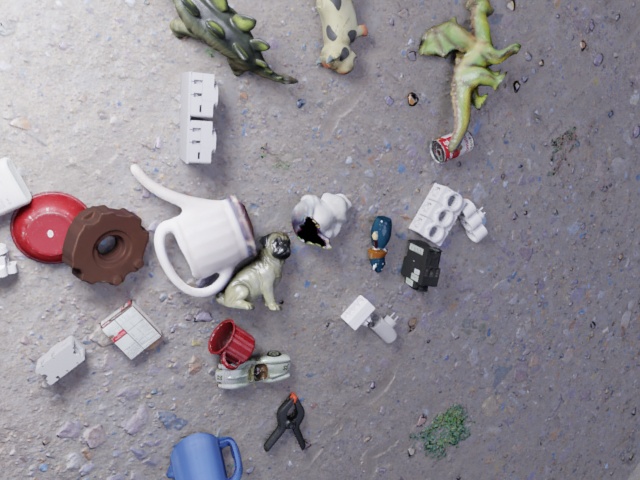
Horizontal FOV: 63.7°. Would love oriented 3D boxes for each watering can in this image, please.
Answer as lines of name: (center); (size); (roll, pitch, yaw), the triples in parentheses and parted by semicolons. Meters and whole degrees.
watering can: (-0.273, -0.037, 1.169); (0.226, 0.105, 0.343); (-24, 109, -18)

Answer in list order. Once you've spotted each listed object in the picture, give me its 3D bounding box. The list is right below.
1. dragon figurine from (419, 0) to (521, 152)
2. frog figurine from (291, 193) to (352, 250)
dragon figurine: (0.365, -0.461, 1.355); (0.242, 0.122, 0.412); (32, 85, -6)
frog figurine: (0.004, -0.066, 1.302); (0.136, 0.121, 0.163); (44, 48, -19)
